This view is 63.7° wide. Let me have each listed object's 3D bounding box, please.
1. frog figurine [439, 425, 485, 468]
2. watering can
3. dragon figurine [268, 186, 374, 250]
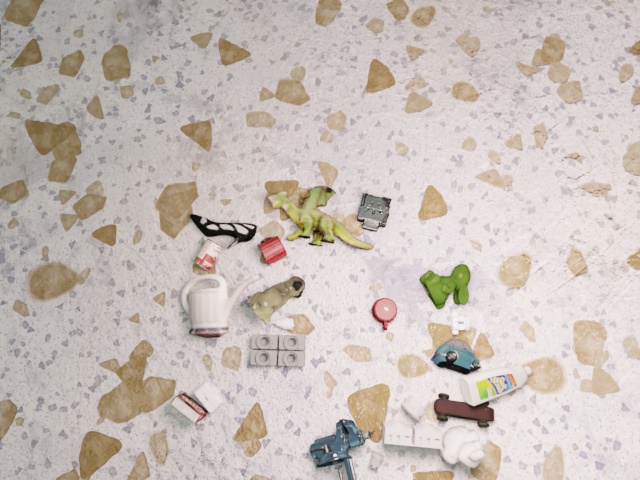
[{"bbox_3d":[0.459,0.674,1.670,0.137,0.157,0.124,-26,77,-2],"label":"frog figurine"},{"bbox_3d":[-0.358,0.229,1.811,0.346,0.103,0.226,-7,80,28],"label":"watering can"},{"bbox_3d":[0.006,-0.096,1.915,0.410,0.120,0.247,9,69,-4],"label":"dragon figurine"}]
